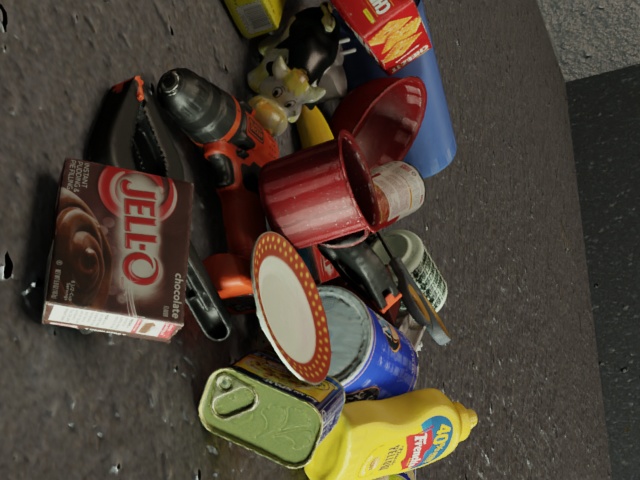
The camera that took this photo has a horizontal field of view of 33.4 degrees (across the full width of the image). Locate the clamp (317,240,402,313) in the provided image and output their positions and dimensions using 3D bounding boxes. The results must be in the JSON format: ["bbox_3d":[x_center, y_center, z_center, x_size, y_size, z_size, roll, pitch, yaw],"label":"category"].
[{"bbox_3d":[0.011,-0.002,1.043,0.171,0.039,0.120,54,-9,-10],"label":"clamp"}]

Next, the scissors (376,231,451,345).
[{"bbox_3d":[0.087,0.033,1.225,0.202,0.016,0.096,58,12,19],"label":"scissors"}]

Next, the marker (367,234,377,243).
[{"bbox_3d":[0.063,-0.009,1.331,0.121,0.020,0.020,44,39,-56],"label":"marker"}]

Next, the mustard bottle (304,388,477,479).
[{"bbox_3d":[0.081,0.191,1.048,0.191,0.096,0.058,-5,40,-36],"label":"mustard bottle"}]

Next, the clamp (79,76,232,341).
[{"bbox_3d":[-0.136,-0.021,0.793,0.164,0.036,0.210,0,75,-62],"label":"clamp"}]

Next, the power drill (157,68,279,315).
[{"bbox_3d":[-0.081,-0.039,0.918,0.184,0.057,0.187,34,47,-62],"label":"power drill"}]

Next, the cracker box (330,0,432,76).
[{"bbox_3d":[0.042,-0.278,1.166,0.164,0.072,0.213,56,7,8],"label":"cracker box"}]

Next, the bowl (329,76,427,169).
[{"bbox_3d":[0.057,-0.134,1.270,0.162,0.055,0.162,-41,152,-27],"label":"bowl"}]

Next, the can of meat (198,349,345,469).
[{"bbox_3d":[-0.036,0.134,0.879,0.083,0.102,0.057,-27,137,-71],"label":"can of meat"}]

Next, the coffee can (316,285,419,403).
[{"bbox_3d":[0.027,0.113,1.051,0.140,0.103,0.103,40,42,-59],"label":"coffee can"}]

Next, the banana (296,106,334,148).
[{"bbox_3d":[0.006,-0.065,1.185,0.070,0.037,0.198,9,-66,68],"label":"banana"}]

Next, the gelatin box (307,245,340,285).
[{"bbox_3d":[-0.007,0.002,1.126,0.073,0.030,0.089,-15,92,-69],"label":"gelatin box"}]

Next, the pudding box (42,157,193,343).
[{"bbox_3d":[-0.134,0.006,0.713,0.039,0.090,0.113,130,-34,-56],"label":"pudding box"}]

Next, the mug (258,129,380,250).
[{"bbox_3d":[0.003,-0.033,0.937,0.117,0.082,0.093,55,24,-46],"label":"mug"}]

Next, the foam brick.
[{"bbox_3d":[0.042,0.067,1.153,0.053,0.078,0.051,-67,139,-59],"label":"foam brick"}]

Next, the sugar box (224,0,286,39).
[{"bbox_3d":[-0.066,-0.298,1.124,0.176,0.048,0.093,-77,148,-46],"label":"sugar box"}]

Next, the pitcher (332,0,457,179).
[{"bbox_3d":[0.095,-0.205,1.397,0.149,0.145,0.243,-63,142,-41],"label":"pitcher"}]

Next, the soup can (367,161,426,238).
[{"bbox_3d":[0.069,-0.048,1.248,0.102,0.069,0.068,-28,106,-45],"label":"soup can"}]

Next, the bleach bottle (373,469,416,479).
[{"bbox_3d":[0.066,0.230,1.146,0.102,0.068,0.250,57,25,-30],"label":"bleach bottle"}]
